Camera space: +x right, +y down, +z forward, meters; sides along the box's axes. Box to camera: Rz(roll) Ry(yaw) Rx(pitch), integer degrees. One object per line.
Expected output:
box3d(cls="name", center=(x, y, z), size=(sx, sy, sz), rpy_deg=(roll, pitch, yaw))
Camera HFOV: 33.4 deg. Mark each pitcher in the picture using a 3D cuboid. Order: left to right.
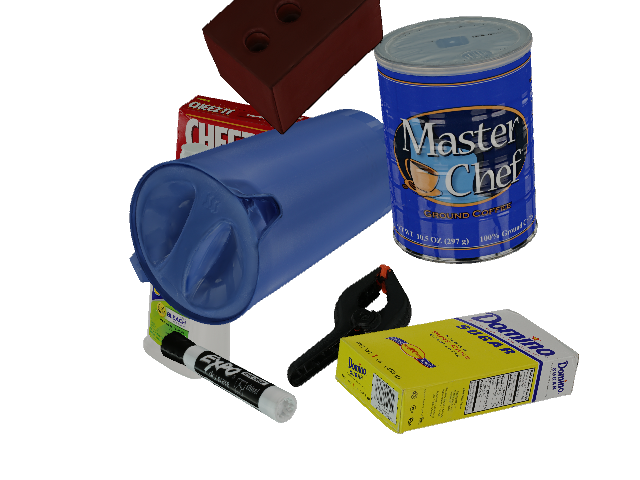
box3d(cls="pitcher", center=(-0.041, -0.030, 0.909), size=(0.149, 0.145, 0.242), rpy_deg=(27, 33, 26))

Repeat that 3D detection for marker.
box3d(cls="marker", center=(-0.062, 0.085, 0.681), size=(0.020, 0.020, 0.121), rpy_deg=(0, 16, -46))

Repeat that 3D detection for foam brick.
box3d(cls="foam brick", center=(-0.013, -0.106, 0.551), size=(0.053, 0.078, 0.051), rpy_deg=(43, -9, 17))

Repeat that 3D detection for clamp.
box3d(cls="clamp", center=(0.054, 0.095, 1.070), size=(0.120, 0.039, 0.171), rpy_deg=(18, 51, 20))

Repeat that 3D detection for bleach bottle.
box3d(cls="bleach bottle", center=(-0.139, 0.017, 1.129), size=(0.103, 0.251, 0.067), rpy_deg=(25, 33, 38))

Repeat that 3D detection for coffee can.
box3d(cls="coffee can", center=(0.094, -0.070, 0.726), size=(0.103, 0.140, 0.103), rpy_deg=(-6, 27, 3))

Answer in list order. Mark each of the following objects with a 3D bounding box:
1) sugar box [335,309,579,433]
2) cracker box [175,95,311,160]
box3d(cls="sugar box", center=(0.111, 0.101, 0.861), size=(0.175, 0.048, 0.093), rpy_deg=(-10, 27, -29))
box3d(cls="cracker box", center=(-0.107, -0.068, 1.409), size=(0.164, 0.214, 0.072), rpy_deg=(13, 26, 14))
